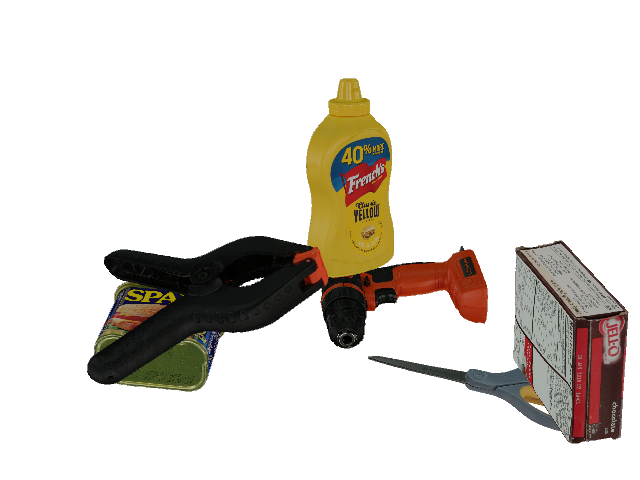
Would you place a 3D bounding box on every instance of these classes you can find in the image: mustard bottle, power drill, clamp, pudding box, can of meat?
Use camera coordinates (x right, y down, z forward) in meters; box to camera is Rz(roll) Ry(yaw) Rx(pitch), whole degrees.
[{"bbox_3d":[0.030,-0.065,1.063,0.096,0.192,0.058,-14,21,-36],"label":"mustard bottle"},{"bbox_3d":[0.093,0.063,1.225,0.187,0.057,0.184,-1,28,-1],"label":"power drill"},{"bbox_3d":[-0.082,0.043,0.730,0.172,0.120,0.039,-9,-42,17],"label":"clamp"},{"bbox_3d":[0.159,0.063,0.690,0.039,0.090,0.113,-7,24,-9],"label":"pudding box"},{"bbox_3d":[-0.138,0.082,0.921,0.102,0.057,0.084,5,29,3],"label":"can of meat"}]

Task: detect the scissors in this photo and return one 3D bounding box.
[{"bbox_3d":[0.152,0.116,0.939,0.202,0.016,0.096,20,33,21],"label":"scissors"}]
